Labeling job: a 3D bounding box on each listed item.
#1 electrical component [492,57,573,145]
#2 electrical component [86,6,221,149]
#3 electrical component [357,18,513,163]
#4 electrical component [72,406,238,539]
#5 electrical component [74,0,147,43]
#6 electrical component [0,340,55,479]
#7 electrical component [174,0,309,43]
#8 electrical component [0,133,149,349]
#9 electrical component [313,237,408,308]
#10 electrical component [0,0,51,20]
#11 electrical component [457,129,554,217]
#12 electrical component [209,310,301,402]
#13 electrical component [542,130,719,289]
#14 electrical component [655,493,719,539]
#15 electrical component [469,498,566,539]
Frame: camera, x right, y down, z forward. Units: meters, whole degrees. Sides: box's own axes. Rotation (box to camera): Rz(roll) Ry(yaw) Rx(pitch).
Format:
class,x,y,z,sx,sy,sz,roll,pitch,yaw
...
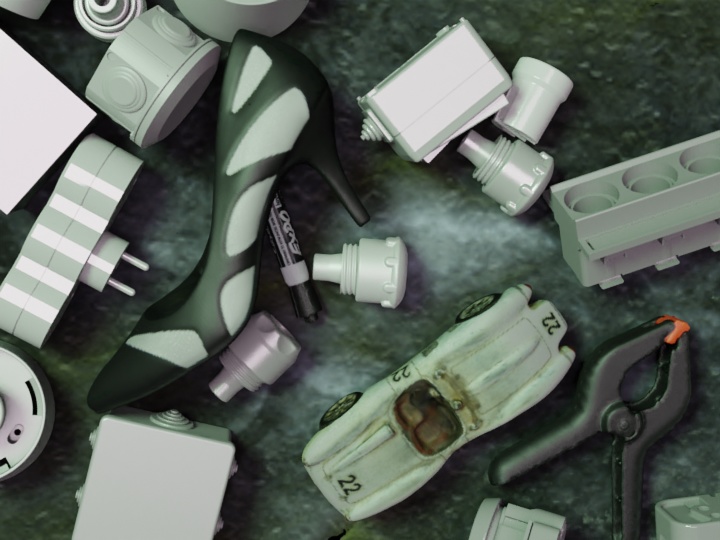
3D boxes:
class,x,y,z,sx,sy,sz,roll,pitch,yaw
electrical component,0.113,-0.112,0.714,0.040,0.040,0.046,28,90,-9
electrical component,-0.127,-0.120,0.669,0.051,0.080,0.080,38,92,-4
electrical component,0.044,-0.108,0.697,0.096,0.061,0.061,-39,99,0
electrical component,-0.135,0.142,0.715,0.100,0.048,0.099,14,95,-8
electrical component,-0.156,-0.165,0.669,0.043,0.062,0.043,-1,97,-6
electrical component,-0.251,0.093,0.702,0.099,0.064,0.099,1,85,-13
electrical component,-0.074,-0.202,0.684,0.099,0.064,0.099,1,84,-10
electrical component,-0.173,-0.010,0.691,0.074,0.052,0.138,29,93,-9
electrical component,0.000,0.000,0.716,0.062,0.048,0.048,4,97,0
electrical component,-0.222,-0.195,0.643,0.099,0.099,0.064,29,99,-9
electrical component,0.094,-0.069,0.716,0.062,0.048,0.048,35,92,-4
electrical component,-0.073,0.060,0.715,0.062,0.043,0.043,-45,99,2
electrical component,0.195,-0.039,0.717,0.121,0.078,0.063,-18,128,-3
electrical component,0.262,0.195,0.761,0.095,0.053,0.059,-6,98,-5
electrical component,0.106,0.189,0.736,0.057,0.078,0.058,14,66,18
